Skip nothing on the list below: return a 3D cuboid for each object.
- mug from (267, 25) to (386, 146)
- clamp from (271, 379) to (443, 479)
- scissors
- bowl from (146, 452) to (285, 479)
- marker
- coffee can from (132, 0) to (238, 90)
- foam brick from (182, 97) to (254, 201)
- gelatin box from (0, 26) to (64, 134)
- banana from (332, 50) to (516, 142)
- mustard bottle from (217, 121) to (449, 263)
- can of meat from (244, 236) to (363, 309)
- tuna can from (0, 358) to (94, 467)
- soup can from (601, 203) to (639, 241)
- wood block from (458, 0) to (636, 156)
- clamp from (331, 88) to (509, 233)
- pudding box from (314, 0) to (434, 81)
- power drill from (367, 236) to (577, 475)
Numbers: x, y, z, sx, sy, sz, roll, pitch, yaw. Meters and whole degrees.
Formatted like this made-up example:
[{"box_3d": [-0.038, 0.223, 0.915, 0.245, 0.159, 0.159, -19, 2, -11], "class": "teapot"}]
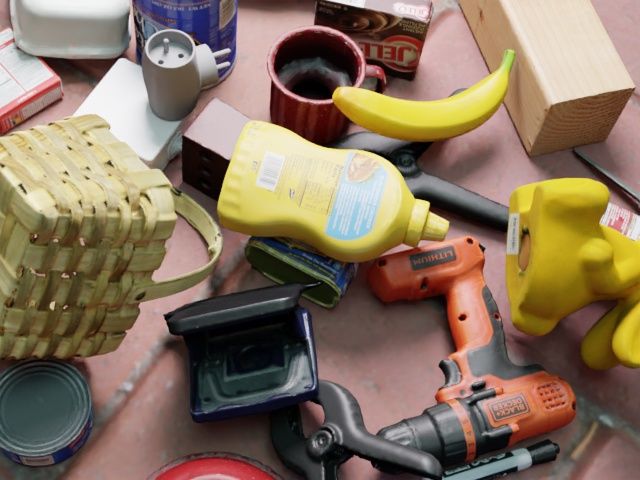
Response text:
[{"box_3d": [0.005, -0.145, 1.025, 0.117, 0.081, 0.093, -7, 62, -10], "class": "mug"}, {"box_3d": [0.019, 0.163, 0.849, 0.120, 0.039, 0.171, -32, 53, 3], "class": "clamp"}, {"box_3d": [0.314, -0.023, 1.001, 0.202, 0.016, 0.096, 34, 27, 12], "class": "scissors"}, {"box_3d": [-0.082, 0.233, 0.822, 0.162, 0.055, 0.162, 2, 60, -4], "class": "bowl"}, {"box_3d": [0.144, 0.189, 0.887, 0.121, 0.020, 0.020, -14, 63, -13], "class": "marker"}, {"box_3d": [-0.129, -0.224, 1.023, 0.102, 0.140, 0.103, 2, 61, -4], "class": "coffee can"}, {"box_3d": [-0.092, -0.081, 0.983, 0.053, 0.078, 0.051, 30, 61, 11], "class": "foam brick"}, {"box_3d": [-0.304, -0.156, 1.033, 0.073, 0.030, 0.089, -37, 70, -21], "class": "gelatin box"}, {"box_3d": [0.103, -0.126, 0.998, 0.197, 0.037, 0.069, -16, 94, -24], "class": "banana"}, {"box_3d": [0.016, -0.033, 0.910, 0.191, 0.058, 0.096, 16, 69, 4], "class": "mustard bottle"}, {"box_3d": [-0.006, 0.001, 0.957, 0.102, 0.057, 0.083, 27, 64, 10], "class": "can of meat"}, {"box_3d": [-0.228, 0.140, 0.871, 0.086, 0.034, 0.086, 2, 61, -4], "class": "tuna can"}, {"box_3d": [0.246, -0.005, 0.978, 0.102, 0.068, 0.068, 25, 61, 9], "class": "soup can"}, {"box_3d": [0.221, -0.199, 1.071, 0.090, 0.091, 0.206, -13, 63, -12], "class": "wood block"}, {"box_3d": [0.086, -0.059, 1.010, 0.209, 0.036, 0.164, -15, 63, -17], "class": "clamp"}, {"box_3d": [0.050, -0.210, 1.061, 0.113, 0.090, 0.039, 15, 59, 4], "class": "pudding box"}, {"box_3d": [0.105, 0.098, 0.914, 0.184, 0.057, 0.188, -13, 66, -16], "class": "power drill"}]
